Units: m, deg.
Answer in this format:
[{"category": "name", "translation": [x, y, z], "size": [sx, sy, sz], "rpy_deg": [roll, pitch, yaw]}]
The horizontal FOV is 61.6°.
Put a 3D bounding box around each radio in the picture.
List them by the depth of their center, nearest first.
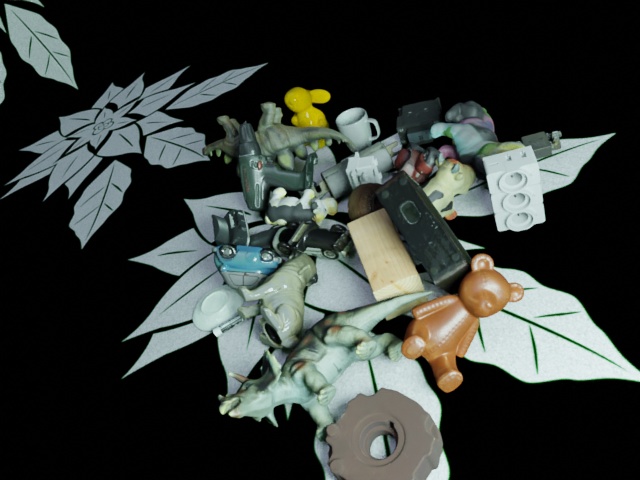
[{"category": "radio", "translation": [0.197, -0.016, 0.992], "size": [0.073, 0.131, 0.230], "rpy_deg": [-38, 66, 14]}]

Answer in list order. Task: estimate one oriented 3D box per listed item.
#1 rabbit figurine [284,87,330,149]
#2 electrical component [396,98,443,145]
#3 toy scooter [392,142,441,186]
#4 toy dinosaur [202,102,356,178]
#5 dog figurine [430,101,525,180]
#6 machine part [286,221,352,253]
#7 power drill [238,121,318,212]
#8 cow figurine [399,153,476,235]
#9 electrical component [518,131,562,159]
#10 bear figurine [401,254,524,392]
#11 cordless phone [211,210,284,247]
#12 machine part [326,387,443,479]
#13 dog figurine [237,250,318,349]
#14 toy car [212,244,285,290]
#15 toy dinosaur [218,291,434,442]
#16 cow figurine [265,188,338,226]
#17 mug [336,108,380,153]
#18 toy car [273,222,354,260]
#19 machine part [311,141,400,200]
[{"category": "rabbit figurine", "translation": [-0.034, -0.362, 1.521], "size": [0.122, 0.173, 0.162], "rpy_deg": [11, 58, 42]}, {"category": "electrical component", "translation": [0.258, -0.299, 1.382], "size": [0.115, 0.058, 0.134], "rpy_deg": [-12, 42, 20]}, {"category": "toy scooter", "translation": [0.205, -0.153, 1.227], "size": [0.135, 0.075, 0.184], "rpy_deg": [-55, 12, 7]}, {"category": "toy dinosaur", "translation": [-0.132, -0.265, 1.459], "size": [0.472, 0.198, 0.105], "rpy_deg": [-8, 3, 26]}, {"category": "dog figurine", "translation": [0.372, -0.216, 1.199], "size": [0.219, 0.108, 0.191], "rpy_deg": [28, 62, 40]}, {"category": "machine part", "translation": [-0.002, -0.003, 1.151], "size": [0.139, 0.039, 0.084], "rpy_deg": [9, 51, 33]}, {"category": "power drill", "translation": [-0.112, -0.187, 1.372], "size": [0.207, 0.231, 0.086], "rpy_deg": [2, 5, 8]}, {"category": "cow figurine", "translation": [0.239, -0.094, 1.123], "size": [0.195, 0.127, 0.086], "rpy_deg": [-34, 43, -4]}, {"category": "electrical component", "translation": [0.478, -0.210, 1.175], "size": [0.102, 0.045, 0.078], "rpy_deg": [-9, 45, 21]}, {"category": "bear figurine", "translation": [0.235, 0.127, 0.870], "size": [0.196, 0.120, 0.132], "rpy_deg": [-42, 8, 19]}, {"category": "cordless phone", "translation": [-0.168, -0.024, 1.326], "size": [0.184, 0.088, 0.147], "rpy_deg": [-16, 39, -4]}, {"category": "machine part", "translation": [0.096, 0.315, 0.827], "size": [0.179, 0.056, 0.179], "rpy_deg": [-14, 42, 13]}, {"category": "dog figurine", "translation": [-0.051, 0.118, 1.095], "size": [0.190, 0.121, 0.172], "rpy_deg": [-31, 71, -31]}, {"category": "toy car", "translation": [-0.163, 0.065, 1.201], "size": [0.162, 0.109, 0.103], "rpy_deg": [7, 83, 5]}, {"category": "toy dinosaur", "translation": [0.011, 0.202, 0.955], "size": [0.405, 0.131, 0.192], "rpy_deg": [-39, 42, -22]}, {"category": "cow figurine", "translation": [-0.044, -0.069, 1.287], "size": [0.168, 0.068, 0.098], "rpy_deg": [5, 47, 20]}, {"category": "mug", "translation": [0.107, -0.281, 1.407], "size": [0.110, 0.107, 0.081], "rpy_deg": [0, 47, 25]}, {"category": "toy car", "translation": [-0.015, 0.004, 1.214], "size": [0.202, 0.056, 0.073], "rpy_deg": [4, 56, 28]}, {"category": "machine part", "translation": [0.091, -0.169, 1.322], "size": [0.243, 0.079, 0.079], "rpy_deg": [-29, 40, -2]}]
